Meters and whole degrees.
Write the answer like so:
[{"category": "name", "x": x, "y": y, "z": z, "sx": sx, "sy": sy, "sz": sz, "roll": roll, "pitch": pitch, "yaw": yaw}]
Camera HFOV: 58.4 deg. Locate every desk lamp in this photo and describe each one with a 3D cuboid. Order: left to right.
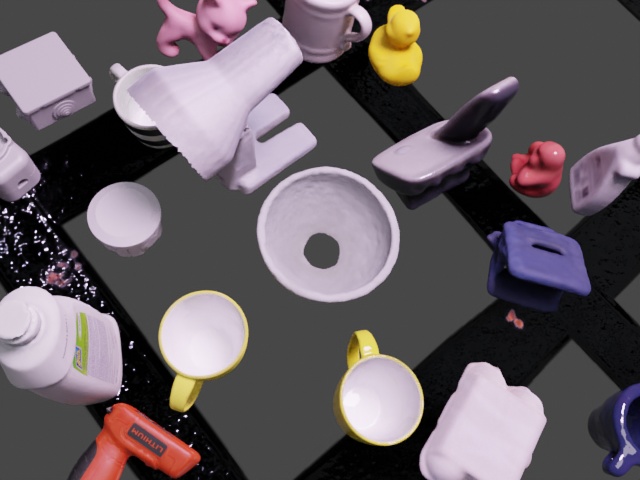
[{"category": "desk lamp", "x": -0.098, "y": -0.141, "z": 0.646, "sx": 0.203, "sy": 0.213, "sz": 0.118, "roll": -38, "pitch": 79, "yaw": -20}]

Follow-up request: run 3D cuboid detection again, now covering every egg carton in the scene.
[{"category": "egg carton", "x": 0.180, "y": 0.218, "z": 0.635, "sx": 0.107, "sy": 0.069, "sz": 0.150, "roll": 33, "pitch": 68, "yaw": 4}]

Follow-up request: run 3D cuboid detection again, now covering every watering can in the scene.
[{"category": "watering can", "x": -0.001, "y": -0.334, "z": 0.744, "sx": 0.173, "sy": 0.194, "sz": 0.101, "roll": 24, "pitch": 68, "yaw": 0}]

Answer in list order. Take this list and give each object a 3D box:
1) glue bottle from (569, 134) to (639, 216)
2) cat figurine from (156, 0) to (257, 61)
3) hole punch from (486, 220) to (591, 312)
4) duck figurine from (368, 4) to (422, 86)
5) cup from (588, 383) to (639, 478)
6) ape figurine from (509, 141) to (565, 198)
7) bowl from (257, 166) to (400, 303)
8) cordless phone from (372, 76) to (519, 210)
[{"category": "glue bottle", "x": 0.379, "y": -0.096, "z": 0.728, "sx": 0.037, "sy": 0.173, "sz": 0.078, "roll": 9, "pitch": 69, "yaw": -5}, {"category": "cat figurine", "x": -0.150, "y": -0.289, "z": 0.744, "sx": 0.128, "sy": 0.117, "sz": 0.067, "roll": 11, "pitch": 68, "yaw": -5}, {"category": "hole punch", "x": 0.269, "y": 0.025, "z": 0.710, "sx": 0.108, "sy": 0.091, "sz": 0.101, "roll": 15, "pitch": 68, "yaw": -3}, {"category": "duck figurine", "x": 0.113, "y": -0.276, "z": 0.799, "sx": 0.077, "sy": 0.086, "sz": 0.104, "roll": -8, "pitch": 71, "yaw": -12}, {"category": "cup", "x": 0.342, "y": 0.222, "z": 0.646, "sx": 0.118, "sy": 0.095, "sz": 0.091, "roll": -39, "pitch": 80, "yaw": -20}, {"category": "ape figurine", "x": 0.292, "y": -0.100, "z": 0.759, "sx": 0.078, "sy": 0.092, "sz": 0.076, "roll": -34, "pitch": 78, "yaw": -19}, {"category": "bowl", "x": 0.006, "y": 0.002, "z": 0.684, "sx": 0.167, "sy": 0.074, "sz": 0.167, "roll": 3, "pitch": 69, "yaw": -8}, {"category": "cordless phone", "x": 0.152, "y": -0.127, "z": 0.696, "sx": 0.148, "sy": 0.185, "sz": 0.094, "roll": -33, "pitch": 78, "yaw": -19}]
